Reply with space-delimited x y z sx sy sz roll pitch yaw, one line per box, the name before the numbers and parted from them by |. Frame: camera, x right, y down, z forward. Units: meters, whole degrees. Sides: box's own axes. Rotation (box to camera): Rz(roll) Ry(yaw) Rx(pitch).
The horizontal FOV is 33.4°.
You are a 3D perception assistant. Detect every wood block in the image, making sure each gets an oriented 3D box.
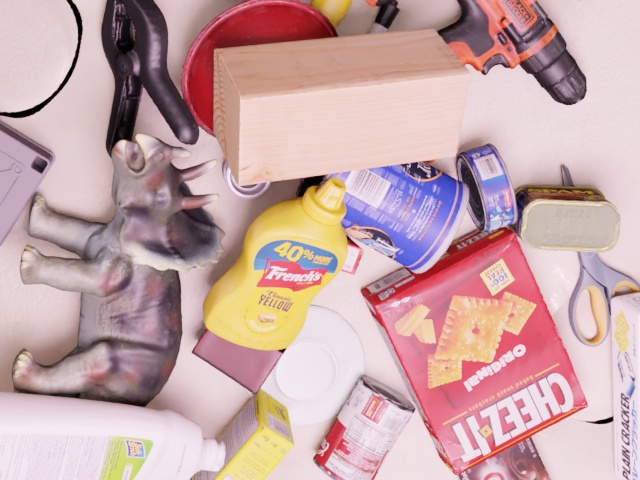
wood block | 0.016 -0.121 0.944 0.205 0.090 0.091 -9 131 -16

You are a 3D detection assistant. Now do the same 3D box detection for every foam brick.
foam brick | -0.079 0.109 1.072 0.078 0.053 0.051 33 96 1

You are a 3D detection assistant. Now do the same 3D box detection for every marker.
marker | 0.046 -0.184 1.062 0.020 0.020 0.121 26 96 -13

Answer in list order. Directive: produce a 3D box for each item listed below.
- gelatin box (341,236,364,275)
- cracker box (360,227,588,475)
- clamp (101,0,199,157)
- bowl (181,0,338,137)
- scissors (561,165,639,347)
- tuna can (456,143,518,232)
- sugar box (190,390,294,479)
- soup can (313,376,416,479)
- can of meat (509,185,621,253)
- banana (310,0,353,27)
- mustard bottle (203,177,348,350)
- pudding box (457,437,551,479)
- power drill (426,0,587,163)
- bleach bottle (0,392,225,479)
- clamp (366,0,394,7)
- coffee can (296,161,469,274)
gelatin box | -0.007 0.001 1.061 0.089 0.073 0.030 18 97 -12
cracker box | 0.162 0.113 1.112 0.164 0.072 0.213 -27 105 -3
clamp | -0.176 -0.157 1.007 0.120 0.039 0.171 -17 85 35
bowl | -0.046 -0.143 1.000 0.162 0.055 0.162 -12 132 -14
scissors | 0.304 0.016 1.145 0.096 0.016 0.202 -5 101 -10
tuna can | 0.167 -0.052 1.073 0.033 0.086 0.086 -17 103 -4
sugar box | -0.098 0.243 1.077 0.048 0.093 0.176 36 99 -13
soup can | 0.047 0.202 1.112 0.068 0.068 0.102 29 95 -14
can of meat | 0.247 -0.021 1.083 0.102 0.084 0.057 2 101 3
banana | 0.006 -0.280 1.027 0.069 0.037 0.198 6 100 -11
mustard bottle | -0.029 0.018 0.988 0.096 0.058 0.192 18 124 -24
pudding box | 0.203 0.267 1.165 0.090 0.039 0.113 -27 104 -3
power drill | 0.155 -0.165 1.066 0.187 0.057 0.184 -41 102 -2
bleach bottle | -0.212 0.197 0.982 0.250 0.068 0.103 9 114 -24
clamp | 0.120 -0.301 1.006 0.164 0.036 0.210 21 124 -27
coffee can | 0.060 -0.043 1.048 0.140 0.103 0.103 28 95 -13
